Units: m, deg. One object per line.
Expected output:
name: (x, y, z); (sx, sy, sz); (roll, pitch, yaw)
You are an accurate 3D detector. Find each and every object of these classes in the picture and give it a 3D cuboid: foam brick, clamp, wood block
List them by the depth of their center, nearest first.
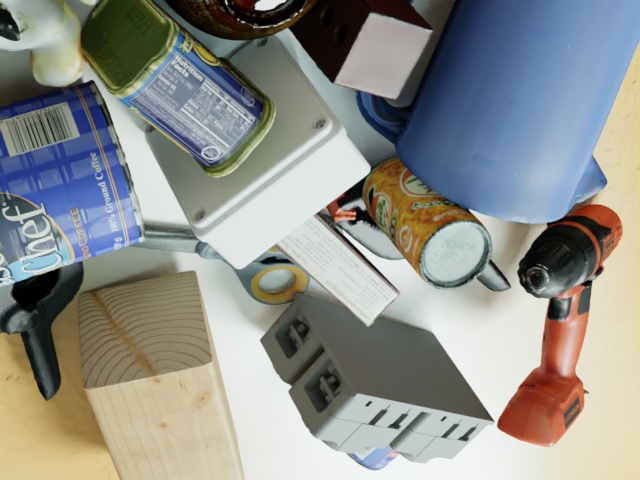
foam brick: (0.023, -0.132, 0.662); (0.051, 0.078, 0.053); (9, 122, -34)
clamp: (-0.217, 0.050, 0.719); (0.120, 0.039, 0.172); (-11, 131, -44)
wood block: (-0.114, 0.132, 0.810); (0.090, 0.091, 0.206); (-12, 135, -4)
clamp: (0.097, -0.017, 0.840); (0.209, 0.036, 0.165); (-5, 129, -23)

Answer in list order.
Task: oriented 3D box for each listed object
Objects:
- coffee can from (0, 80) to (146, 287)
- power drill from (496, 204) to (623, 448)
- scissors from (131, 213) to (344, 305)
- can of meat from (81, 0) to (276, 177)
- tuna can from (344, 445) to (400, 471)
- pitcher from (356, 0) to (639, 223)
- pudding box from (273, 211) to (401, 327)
coffee can: (-0.185, -0.026, 0.623); (0.140, 0.103, 0.103); (-19, 136, -14)
power drill: (0.195, 0.072, 0.880); (0.184, 0.057, 0.188); (-24, 127, -56)
scissors: (-0.077, 0.018, 0.789); (0.201, 0.016, 0.096); (-7, 132, -24)
can of meat: (-0.086, -0.094, 0.615); (0.057, 0.102, 0.083); (-48, 131, 5)
tuna can: (0.038, 0.159, 0.935); (0.034, 0.086, 0.086); (-43, 136, 16)
pitcher: (0.136, -0.145, 0.690); (0.148, 0.145, 0.243); (-10, 131, -39)
pudding box: (-0.005, 0.001, 0.742); (0.039, 0.090, 0.113); (-49, 123, 2)
